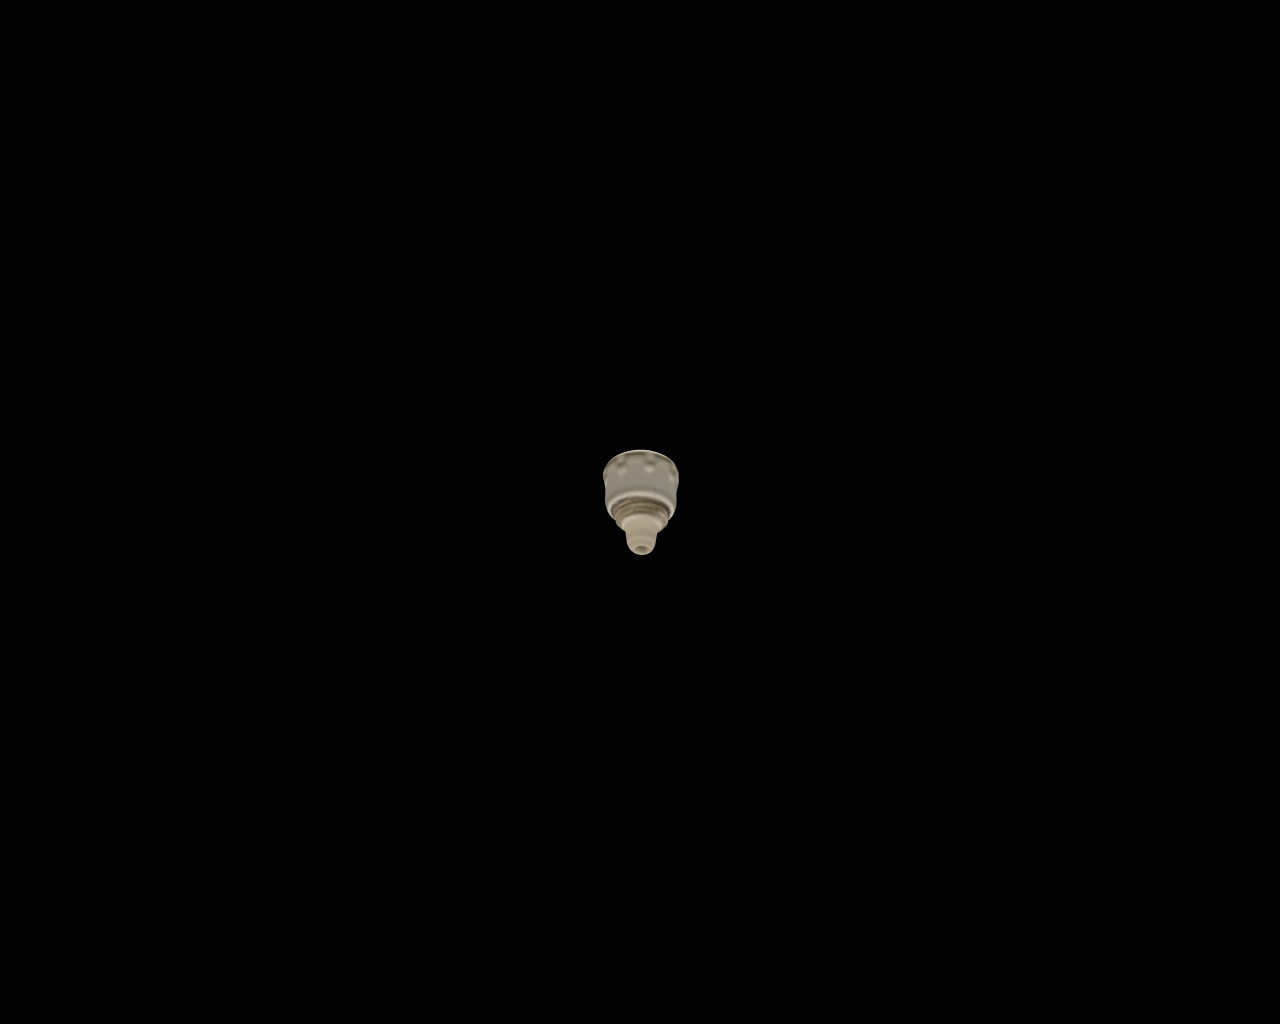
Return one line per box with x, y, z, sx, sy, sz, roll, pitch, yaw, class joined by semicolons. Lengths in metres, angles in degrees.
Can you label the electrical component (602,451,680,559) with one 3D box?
0.001;-0.003;0.650;0.048;0.062;0.048;0;-33;0;electrical component
